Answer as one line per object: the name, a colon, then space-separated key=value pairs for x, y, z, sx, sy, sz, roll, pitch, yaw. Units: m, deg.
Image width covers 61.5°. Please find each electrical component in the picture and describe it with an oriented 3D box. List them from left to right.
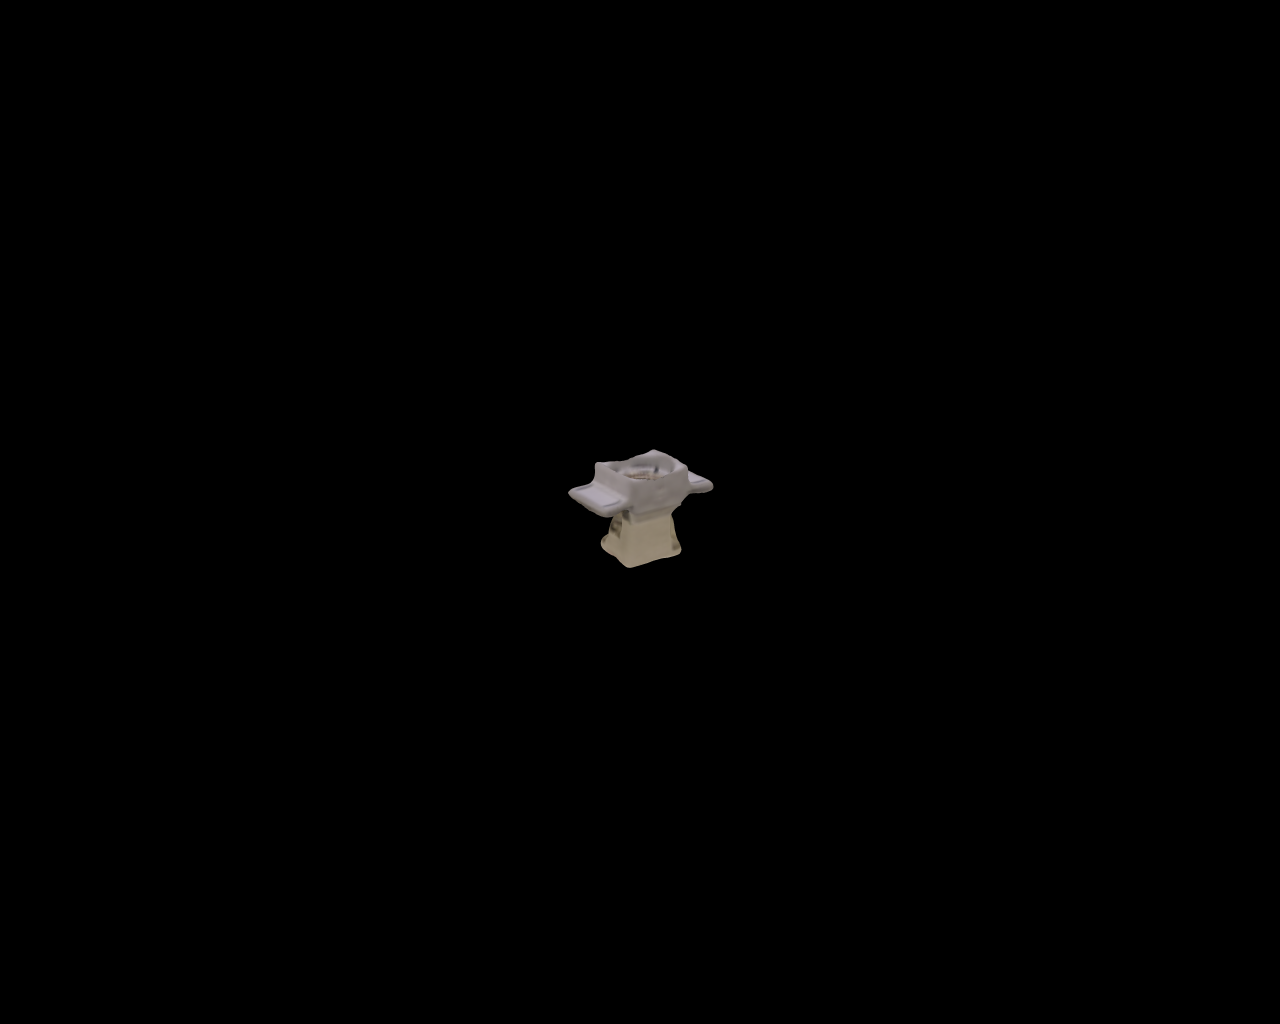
electrical component: x=0.001 y=-0.003 z=0.650 sx=0.081 sy=0.063 sz=0.042 roll=-14 pitch=27 yaw=-29
